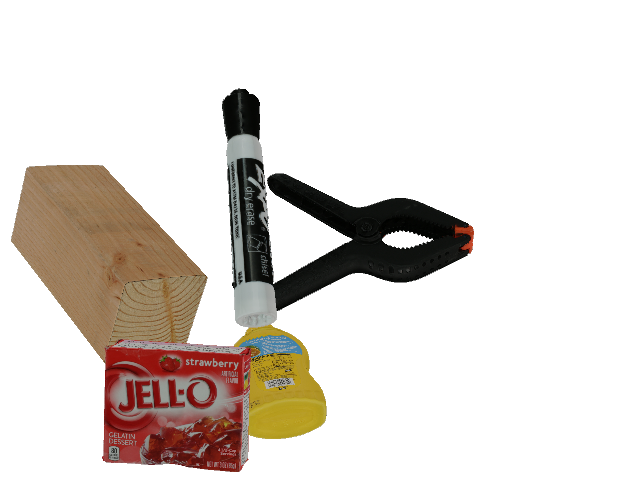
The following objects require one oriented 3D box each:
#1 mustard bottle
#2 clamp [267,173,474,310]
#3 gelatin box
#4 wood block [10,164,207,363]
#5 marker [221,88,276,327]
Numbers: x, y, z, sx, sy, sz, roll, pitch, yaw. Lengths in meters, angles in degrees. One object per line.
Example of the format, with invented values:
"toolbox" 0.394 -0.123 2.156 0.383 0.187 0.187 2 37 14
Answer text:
"mustard bottle" -0.058 0.153 1.260 0.096 0.058 0.192 -8 30 -10
"clamp" 0.038 0.007 1.015 0.210 0.164 0.036 5 -39 8
"gelatin box" -0.089 0.101 0.658 0.089 0.073 0.030 3 5 8
"wood block" -0.208 0.016 1.027 0.090 0.091 0.206 -5 35 -42
"marker" -0.034 -0.018 0.502 0.020 0.121 0.020 -5 -25 -3
